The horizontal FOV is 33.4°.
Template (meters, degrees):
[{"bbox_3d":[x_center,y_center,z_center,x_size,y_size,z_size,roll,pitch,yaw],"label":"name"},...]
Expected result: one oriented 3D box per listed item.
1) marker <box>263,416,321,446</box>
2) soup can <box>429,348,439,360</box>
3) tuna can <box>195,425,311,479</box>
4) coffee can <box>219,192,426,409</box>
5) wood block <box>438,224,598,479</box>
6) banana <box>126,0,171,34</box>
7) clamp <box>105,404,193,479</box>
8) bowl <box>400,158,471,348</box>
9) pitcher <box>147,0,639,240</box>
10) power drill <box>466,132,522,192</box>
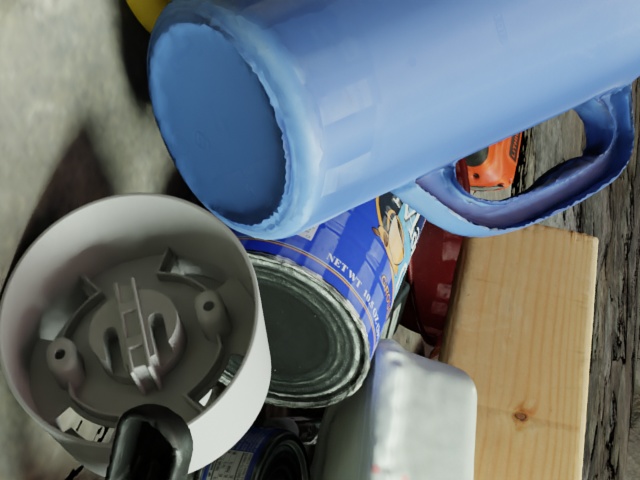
[{"bbox_3d":[-0.005,0.120,0.672,0.121,0.020,0.020,19,74,-67],"label":"marker"},{"bbox_3d":[0.108,0.136,0.889,0.102,0.069,0.068,-50,138,-55],"label":"soup can"},{"bbox_3d":[-0.036,0.143,0.578,0.086,0.034,0.086,3,90,-68],"label":"tuna can"},{"bbox_3d":[-0.004,0.001,0.550,0.140,0.103,0.103,-64,148,-45],"label":"coffee can"},{"bbox_3d":[0.120,0.092,0.690,0.090,0.091,0.206,96,9,-50],"label":"wood block"},{"bbox_3d":[-0.078,-0.154,0.446,0.069,0.037,0.198,-89,167,-47],"label":"banana"},{"bbox_3d":[-0.080,0.144,0.397,0.164,0.036,0.210,-53,160,-8],"label":"clamp"},{"bbox_3d":[0.066,-0.003,0.786,0.162,0.055,0.162,3,90,-68],"label":"bowl"},{"bbox_3d":[0.050,-0.084,0.495,0.242,0.149,0.145,-29,143,-34],"label":"pitcher"},{"bbox_3d":[0.134,-0.143,0.942,0.187,0.057,0.184,51,50,-55],"label":"power drill"}]
